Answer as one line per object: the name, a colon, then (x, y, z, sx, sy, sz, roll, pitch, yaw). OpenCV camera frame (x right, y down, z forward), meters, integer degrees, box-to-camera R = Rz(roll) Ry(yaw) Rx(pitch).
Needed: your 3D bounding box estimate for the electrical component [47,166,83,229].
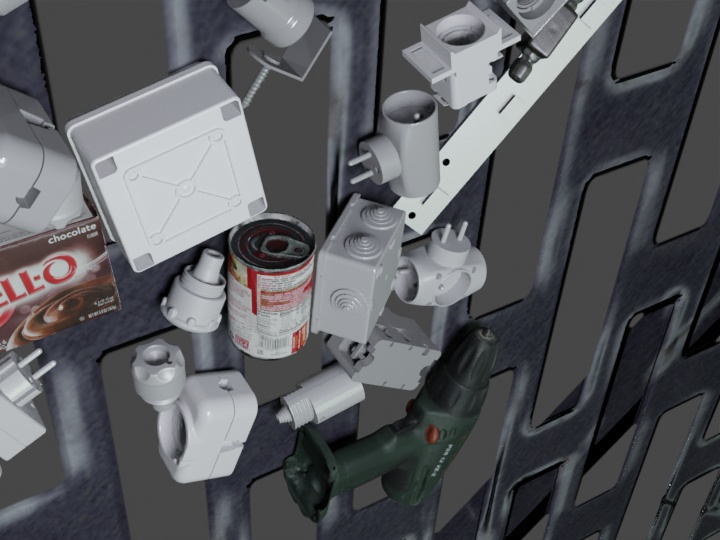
electrical component: (-0.202, -0.060, 0.694, 0.043, 0.043, 0.062, -17, 136, -26)

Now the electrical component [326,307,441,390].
electrical component: (0.020, 0.070, 0.992, 0.089, 0.055, 0.050, 15, 117, -46)

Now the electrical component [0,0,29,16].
electrical component: (-0.191, -0.171, 0.594, 0.055, 0.045, 0.045, -34, 141, -7)

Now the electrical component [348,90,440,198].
electrical component: (0.025, -0.092, 0.847, 0.079, 0.044, 0.077, -26, 140, -17)

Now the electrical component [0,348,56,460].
electrical component: (-0.259, 0.085, 0.787, 0.076, 0.047, 0.083, -37, 142, -4)

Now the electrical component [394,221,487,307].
electrical component: (0.077, -0.010, 0.969, 0.077, 0.044, 0.079, -9, 133, -33)

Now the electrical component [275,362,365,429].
electrical component: (-0.041, 0.120, 1.001, 0.081, 0.043, 0.043, -26, 140, -17)

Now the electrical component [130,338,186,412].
electrical component: (-0.163, 0.089, 0.873, 0.043, 0.043, 0.062, -21, 139, -23)

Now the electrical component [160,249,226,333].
electrical component: (-0.124, 0.014, 0.832, 0.048, 0.048, 0.062, 6, 115, -43)

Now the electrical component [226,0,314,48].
electrical component: (-0.059, -0.174, 0.704, 0.040, 0.040, 0.046, -49, 136, 11)

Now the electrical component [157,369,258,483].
electrical component: (-0.136, 0.136, 0.930, 0.059, 0.053, 0.095, -2, 129, -38)

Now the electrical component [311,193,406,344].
electrical component: (0.000, 0.000, 0.878, 0.099, 0.048, 0.099, -62, 164, -48)

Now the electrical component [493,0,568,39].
electrical component: (0.114, -0.212, 0.786, 0.042, 0.063, 0.081, -48, 139, 8)

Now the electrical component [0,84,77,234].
electrical component: (-0.216, -0.071, 0.630, 0.059, 0.095, 0.053, 20, 113, -48)

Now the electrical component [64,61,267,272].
electrical component: (-0.129, -0.070, 0.734, 0.109, 0.056, 0.108, -27, 140, -15)

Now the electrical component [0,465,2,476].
electrical component: (-0.325, 0.160, 0.800, 0.095, 0.053, 0.059, 6, 123, -43)

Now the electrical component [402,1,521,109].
electrical component: (0.078, -0.162, 0.825, 0.081, 0.042, 0.063, -28, 142, -14)
